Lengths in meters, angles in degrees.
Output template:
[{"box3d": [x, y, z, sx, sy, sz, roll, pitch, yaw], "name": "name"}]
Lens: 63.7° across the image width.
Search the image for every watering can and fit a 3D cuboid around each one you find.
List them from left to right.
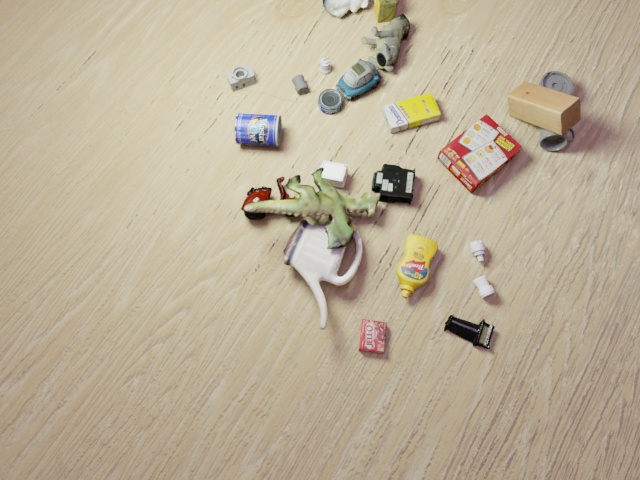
[{"box3d": [-0.007, 0.075, 1.516, 0.225, 0.355, 0.102, 21, -31, 7], "name": "watering can"}]

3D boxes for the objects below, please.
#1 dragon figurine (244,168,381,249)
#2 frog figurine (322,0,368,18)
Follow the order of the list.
[{"box3d": [0.005, -0.077, 1.523, 0.414, 0.246, 0.119, -25, -27, -29], "name": "dragon figurine"}, {"box3d": [0.094, -0.876, 1.877, 0.159, 0.136, 0.124, 24, 15, 0], "name": "frog figurine"}]
